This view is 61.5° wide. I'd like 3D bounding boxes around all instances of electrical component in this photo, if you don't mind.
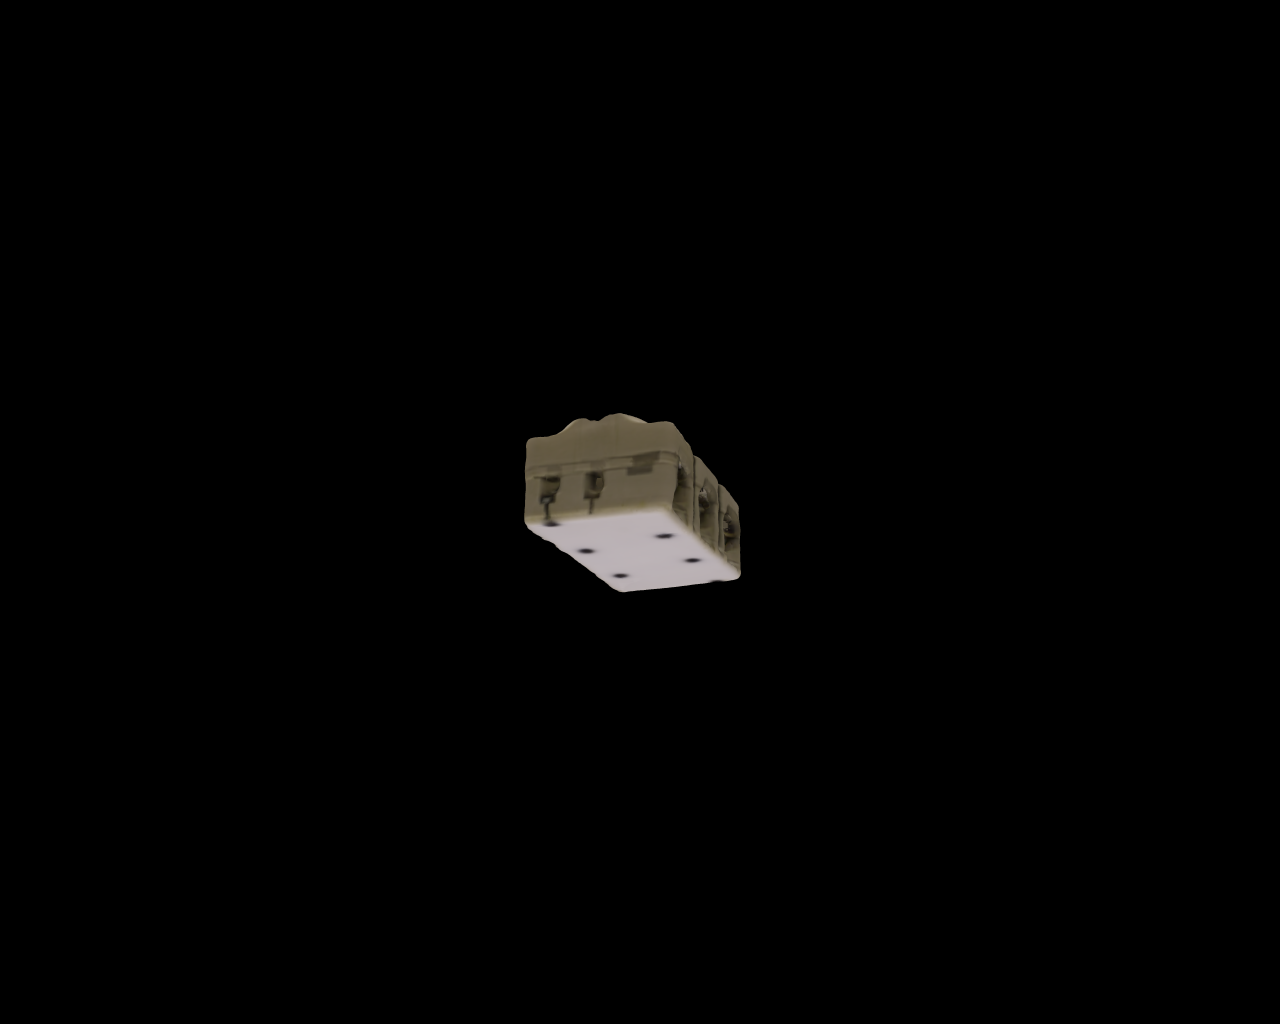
[{"bbox_3d":[0.001,-0.003,0.650,0.089,0.062,0.150,-7,-21,18],"label":"electrical component"}]
